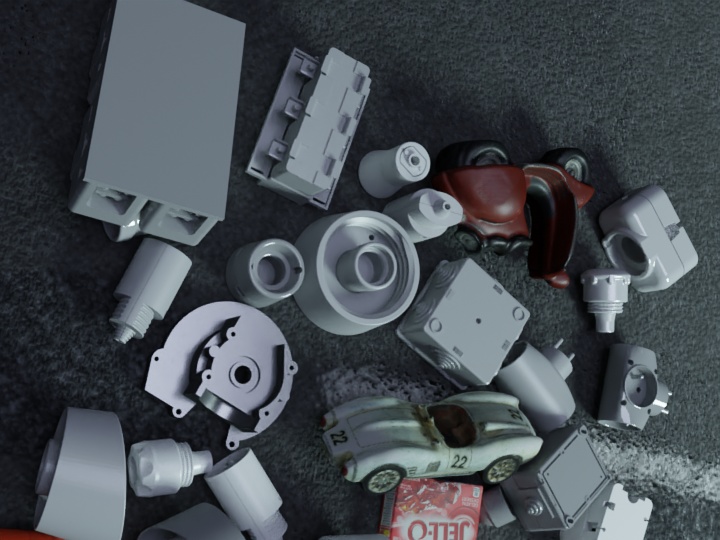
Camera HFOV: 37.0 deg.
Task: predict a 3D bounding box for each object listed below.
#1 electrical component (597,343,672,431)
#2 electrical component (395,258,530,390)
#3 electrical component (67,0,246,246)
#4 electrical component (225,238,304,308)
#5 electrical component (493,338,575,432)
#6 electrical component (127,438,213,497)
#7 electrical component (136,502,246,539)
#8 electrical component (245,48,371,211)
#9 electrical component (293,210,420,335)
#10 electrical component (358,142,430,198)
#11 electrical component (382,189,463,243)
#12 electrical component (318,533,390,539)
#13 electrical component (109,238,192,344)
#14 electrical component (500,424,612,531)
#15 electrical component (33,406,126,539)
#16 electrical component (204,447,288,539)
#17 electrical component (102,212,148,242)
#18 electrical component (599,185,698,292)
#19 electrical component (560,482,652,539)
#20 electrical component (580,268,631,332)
[{"bbox_3d":[0.275,0.120,1.055,0.079,0.044,0.077,20,74,-24],"label":"electrical component"},{"bbox_3d":[0.095,0.048,0.971,0.100,0.048,0.099,41,67,-16],"label":"electrical component"},{"bbox_3d":[-0.157,-0.121,0.838,0.105,0.060,0.186,16,59,-24],"label":"electrical component"},{"bbox_3d":[-0.078,0.002,0.892,0.055,0.047,0.055,4,81,-26],"label":"electrical component"},{"bbox_3d":[0.172,0.097,1.006,0.079,0.043,0.077,-44,103,-25],"label":"electrical component"},{"bbox_3d":[-0.147,0.152,0.838,0.062,0.043,0.043,-2,84,-28],"label":"electrical component"},{"bbox_3d":[-0.120,0.228,0.813,0.064,0.099,0.099,-27,95,-33],"label":"electrical component"},{"bbox_3d":[-0.038,-0.124,0.921,0.079,0.063,0.121,26,72,-22],"label":"electrical component"},{"bbox_3d":[0.000,0.000,0.924,0.108,0.060,0.108,4,81,-26],"label":"electrical component"},{"bbox_3d":[0.032,-0.090,0.950,0.044,0.065,0.044,4,82,-27],"label":"electrical component"},{"bbox_3d":[0.056,-0.049,0.947,0.043,0.081,0.043,4,81,-26],"label":"electrical component"},{"bbox_3d":[-0.015,0.263,0.856,0.060,0.108,0.108,9,79,-19],"label":"electrical component"},{"bbox_3d":[-0.170,0.020,0.844,0.043,0.043,0.081,32,70,-19],"label":"electrical component"},{"bbox_3d":[0.170,0.192,0.973,0.096,0.061,0.061,-35,100,-40],"label":"electrical component"},{"bbox_3d":[-0.200,0.150,0.782,0.064,0.099,0.099,16,76,-18],"label":"electrical component"},{"bbox_3d":[-0.086,0.188,0.863,0.043,0.043,0.081,-34,98,-27],"label":"electrical component"},{"bbox_3d":[-0.177,-0.045,0.854,0.046,0.040,0.040,-11,88,-34],"label":"electrical component"},{"bbox_3d":[0.285,-0.029,1.075,0.059,0.054,0.095,-33,98,-27],"label":"electrical component"},{"bbox_3d":[0.226,0.248,1.005,0.050,0.056,0.089,29,71,-20],"label":"electrical component"},{"bbox_3d":[0.240,0.030,1.051,0.048,0.048,0.062,1,89,-27],"label":"electrical component"}]
